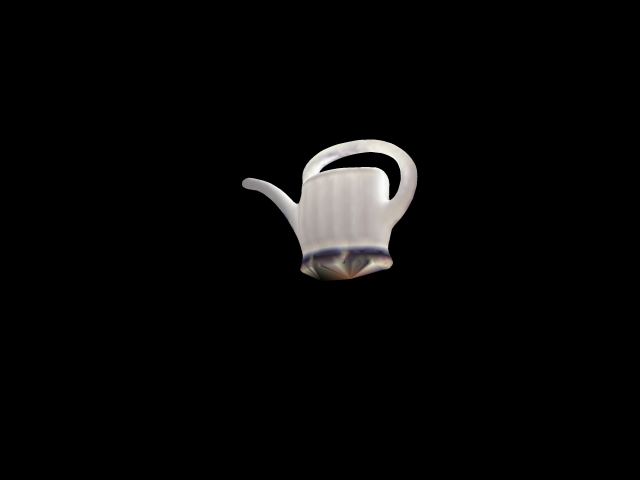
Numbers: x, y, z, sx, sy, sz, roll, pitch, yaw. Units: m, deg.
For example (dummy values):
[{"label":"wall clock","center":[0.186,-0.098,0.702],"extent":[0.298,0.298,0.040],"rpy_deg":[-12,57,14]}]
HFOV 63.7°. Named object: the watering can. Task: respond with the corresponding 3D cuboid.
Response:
[{"label":"watering can","center":[0.003,-0.043,0.850],"extent":[0.346,0.227,0.103],"rpy_deg":[-10,-18,34]}]
